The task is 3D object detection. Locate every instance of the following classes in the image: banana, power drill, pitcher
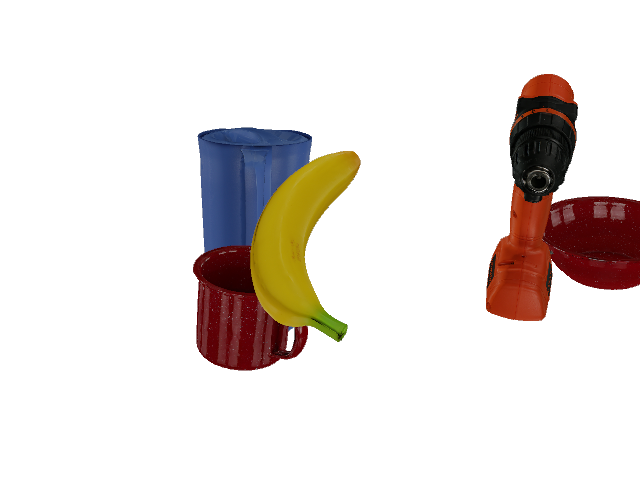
[{"bbox_3d":[-0.012,-0.003,0.746,0.069,0.037,0.197,15,41,-7],"label":"banana"},{"bbox_3d":[0.179,-0.028,0.899,0.057,0.188,0.184,11,31,11],"label":"power drill"},{"bbox_3d":[-0.079,-0.009,1.260,0.145,0.243,0.148,13,18,39],"label":"pitcher"}]

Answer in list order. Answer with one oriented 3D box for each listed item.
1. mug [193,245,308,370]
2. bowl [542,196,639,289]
[{"bbox_3d":[-0.058,0.065,0.934,0.117,0.081,0.093,23,30,31],"label":"mug"},{"bbox_3d":[0.312,0.008,1.160,0.162,0.055,0.162,-2,27,1],"label":"bowl"}]
